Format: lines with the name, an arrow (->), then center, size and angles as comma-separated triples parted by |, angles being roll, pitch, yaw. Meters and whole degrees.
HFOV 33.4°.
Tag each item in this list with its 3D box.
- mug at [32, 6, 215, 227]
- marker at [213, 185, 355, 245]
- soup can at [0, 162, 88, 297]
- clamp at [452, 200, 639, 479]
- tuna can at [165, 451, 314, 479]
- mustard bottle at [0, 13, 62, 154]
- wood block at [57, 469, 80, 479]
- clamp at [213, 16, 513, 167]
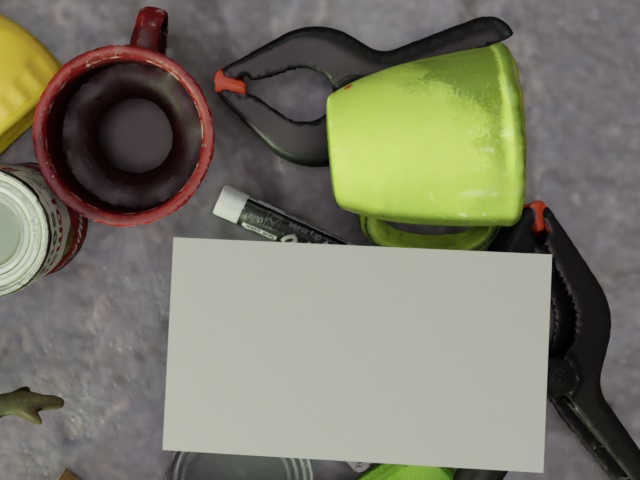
mug -> -0.100, -0.069, 0.583 | 0.093, 0.081, 0.117 | 8, 95, -3
marker -> -0.004, 0.001, 0.625 | 0.121, 0.020, 0.020 | 24, 94, -4
soup can -> -0.168, -0.008, 0.577 | 0.068, 0.102, 0.068 | 0, 95, -2
clamp -> 0.137, 0.084, 0.616 | 0.164, 0.036, 0.210 | 5, 82, -22
tuna can -> -0.047, 0.139, 0.629 | 0.086, 0.034, 0.086 | 0, 95, -2
mustard bottle -> -0.236, -0.128, 0.585 | 0.096, 0.058, 0.191 | -42, 96, 2
wood block -> -0.098, 0.238, 0.608 | 0.206, 0.091, 0.090 | 39, 92, -4
clamp -> 0.025, -0.068, 0.611 | 0.171, 0.039, 0.120 | 0, 92, -2
